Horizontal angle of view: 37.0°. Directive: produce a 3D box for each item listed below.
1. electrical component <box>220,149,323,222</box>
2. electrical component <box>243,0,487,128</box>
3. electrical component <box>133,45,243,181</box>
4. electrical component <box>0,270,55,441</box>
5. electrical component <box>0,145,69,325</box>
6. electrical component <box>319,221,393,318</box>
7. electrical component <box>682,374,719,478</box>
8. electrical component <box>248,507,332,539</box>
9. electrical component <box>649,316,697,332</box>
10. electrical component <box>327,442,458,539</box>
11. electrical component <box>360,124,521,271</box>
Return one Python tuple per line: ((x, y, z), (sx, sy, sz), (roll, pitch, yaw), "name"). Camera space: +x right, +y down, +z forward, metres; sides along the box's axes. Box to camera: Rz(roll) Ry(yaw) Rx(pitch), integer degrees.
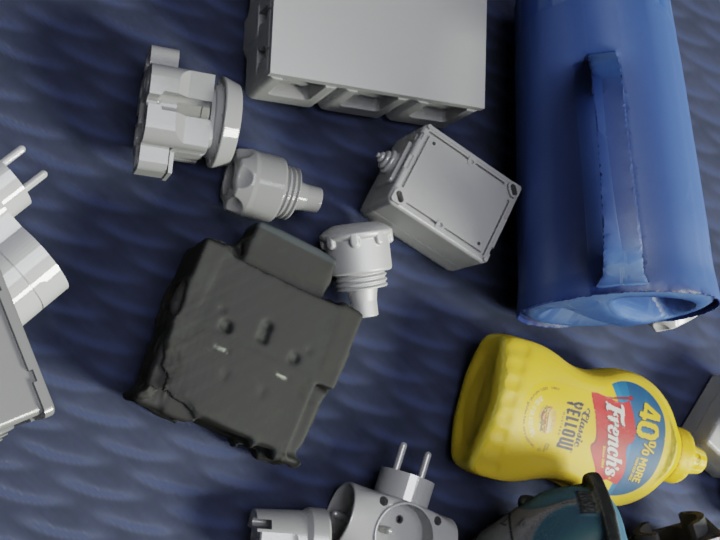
((-0.055, -0.051, 0.689), (0.062, 0.043, 0.043), (13, 78, -23), "electrical component")
((0.004, -0.153, 0.717), (0.150, 0.062, 0.089), (6, 81, -22), "electrical component")
((-0.106, -0.094, 0.665), (0.057, 0.058, 0.078), (8, 80, -19), "electrical component")
((-0.202, 0.043, 0.532), (0.048, 0.100, 0.099), (-22, 92, -37), "electrical component")
((-0.215, -0.041, 0.615), (0.074, 0.052, 0.138), (-44, 100, -22), "electrical component")
((0.000, 0.000, 0.706), (0.048, 0.048, 0.062), (-8, 93, -24), "electrical component")
((0.286, 0.115, 0.793), (0.047, 0.077, 0.065), (42, 70, -12), "electrical component")
((-0.045, 0.167, 0.668), (0.046, 0.040, 0.040), (8, 80, -16), "electrical component")
((0.224, 0.011, 0.799), (0.043, 0.043, 0.062), (-30, 94, -23), "electrical component")
((0.025, 0.152, 0.696), (0.077, 0.044, 0.079), (24, 74, -19), "electrical component")
((0.047, -0.050, 0.722), (0.096, 0.061, 0.061), (32, 72, -16), "electrical component")
